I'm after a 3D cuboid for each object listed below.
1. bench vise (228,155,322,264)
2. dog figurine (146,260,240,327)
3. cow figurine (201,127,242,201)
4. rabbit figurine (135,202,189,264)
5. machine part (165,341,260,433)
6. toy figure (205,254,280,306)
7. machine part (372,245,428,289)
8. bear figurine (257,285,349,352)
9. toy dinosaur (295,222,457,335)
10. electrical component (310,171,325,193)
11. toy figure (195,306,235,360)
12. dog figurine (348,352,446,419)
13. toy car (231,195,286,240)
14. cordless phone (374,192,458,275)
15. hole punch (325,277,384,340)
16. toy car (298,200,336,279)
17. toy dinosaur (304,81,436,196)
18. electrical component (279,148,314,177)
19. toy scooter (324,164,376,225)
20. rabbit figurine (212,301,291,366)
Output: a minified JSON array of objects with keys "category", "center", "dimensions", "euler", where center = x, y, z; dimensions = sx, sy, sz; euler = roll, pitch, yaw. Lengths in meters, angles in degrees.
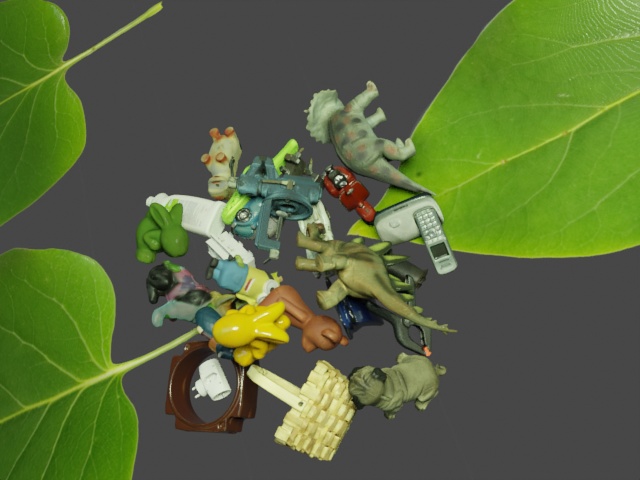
[{"category":"bench vise","center":[-0.112,-0.072,1.223],"dimensions":[0.224,0.129,0.240],"euler":[12,67,-12]},{"category":"dog figurine","center":[-0.295,0.131,1.306],"dimensions":[0.219,0.108,0.191],"euler":[-12,84,12]},{"category":"cow figurine","center":[-0.253,-0.187,1.414],"dimensions":[0.086,0.127,0.195],"euler":[-6,55,18]},{"category":"rabbit figurine","center":[-0.376,-0.015,1.344],"dimensions":[0.170,0.121,0.159],"euler":[13,102,47]},{"category":"machine part","center":[-0.247,0.334,1.229],"dimensions":[0.202,0.087,0.201],"euler":[-3,70,18]},{"category":"toy figure","center":[-0.175,0.089,1.246],"dimensions":[0.082,0.180,0.089],"euler":[-54,22,30]},{"category":"machine part","center":[0.167,0.066,1.189],"dimensions":[0.139,0.039,0.084],"euler":[20,91,23]},{"category":"bear figurine","center":[-0.043,0.194,1.188],"dimensions":[0.196,0.120,0.132],"euler":[41,93,23]},{"category":"toy dinosaur","center":[0.082,0.064,1.068],"dimensions":[0.198,0.104,0.472],"euler":[-8,29,-20]},{"category":"electrical component","center":[-0.011,-0.137,1.322],"dimensions":[0.021,0.063,0.094],"euler":[29,82,27]},{"category":"toy figure","center":[-0.226,0.212,1.194],"dimensions":[0.064,0.057,0.155],"euler":[-36,55,-8]},{"category":"dog figurine","center":[0.152,0.272,1.040],"dimensions":[0.172,0.190,0.121],"euler":[-37,63,3]},{"category":"toy car","center":[-0.138,-0.055,1.329],"dimensions":[0.103,0.109,0.161],"euler":[42,76,6]},{"category":"cordless phone","center":[0.213,0.000,1.186],"dimensions":[0.147,0.088,0.184],"euler":[-23,84,14]},{"category":"hole punch","center":[0.076,0.143,1.164],"dimensions":[0.092,0.115,0.142],"euler":[-22,65,3]},{"category":"toy car","center":[-0.003,-0.004,1.275],"dimensions":[0.073,0.056,0.202],"euler":[-21,65,13]},{"category":"toy dinosaur","center":[0.096,-0.229,1.268],"dimensions":[0.192,0.131,0.405],"euler":[-28,61,3]},{"category":"electrical component","center":[-0.056,-0.181,1.334],"dimensions":[0.045,0.102,0.078],"euler":[9,72,28]},{"category":"toy scooter","center":[0.062,-0.118,1.248],"dimensions":[0.075,0.135,0.184],"euler":[-42,61,4]},{"category":"rabbit figurine","center":[-0.138,0.185,1.070],"dimensions":[0.162,0.173,0.122],"euler":[-13,74,22]}]
